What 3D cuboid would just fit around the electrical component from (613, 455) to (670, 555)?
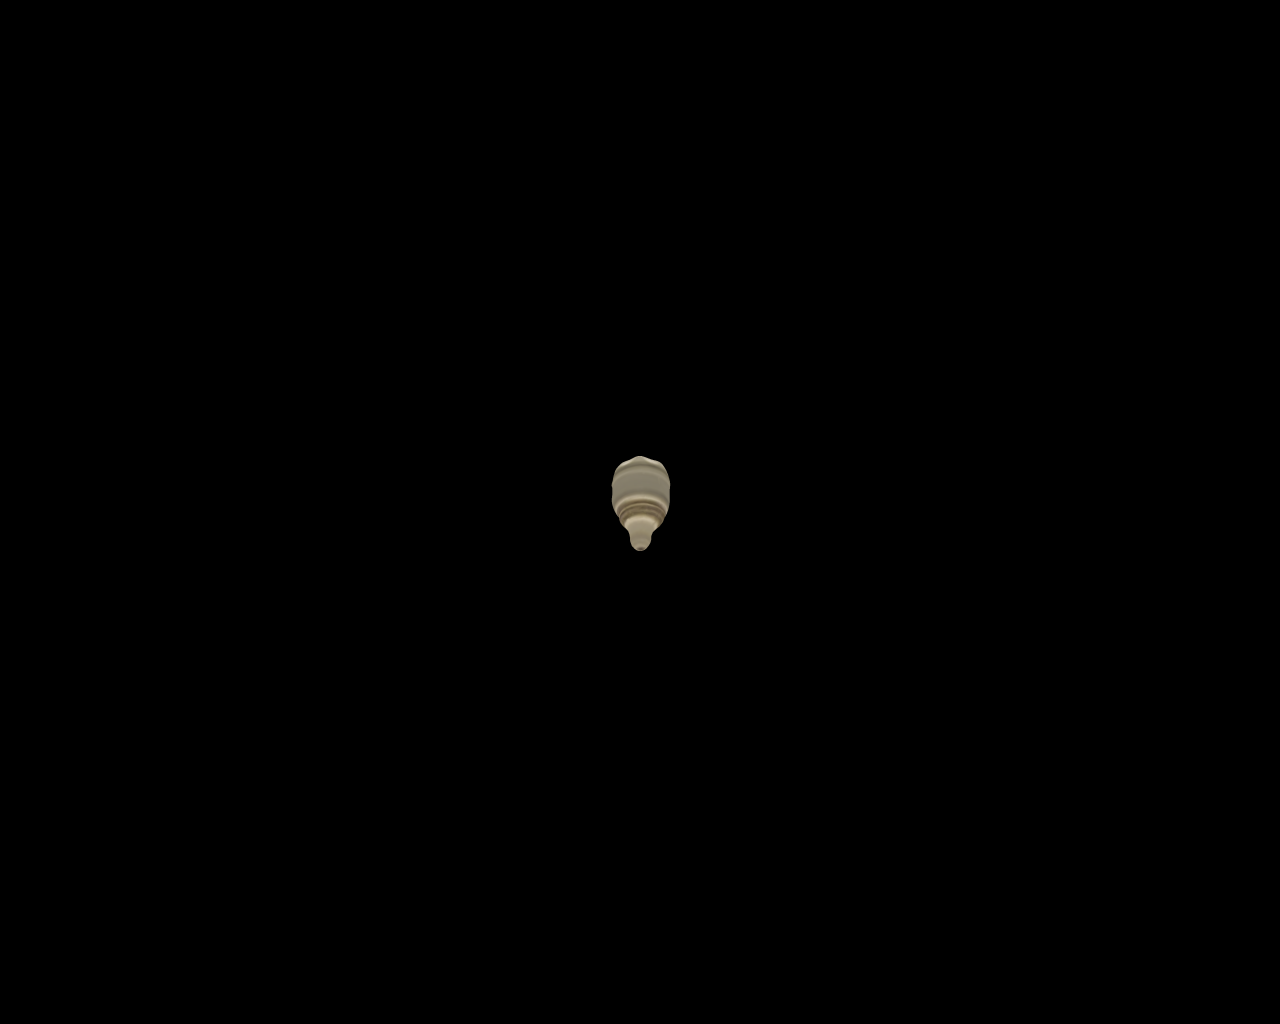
[{"bbox_3d":[0.001,-0.003,0.650,0.035,0.061,0.035,0,-36,0],"label":"electrical component"}]
